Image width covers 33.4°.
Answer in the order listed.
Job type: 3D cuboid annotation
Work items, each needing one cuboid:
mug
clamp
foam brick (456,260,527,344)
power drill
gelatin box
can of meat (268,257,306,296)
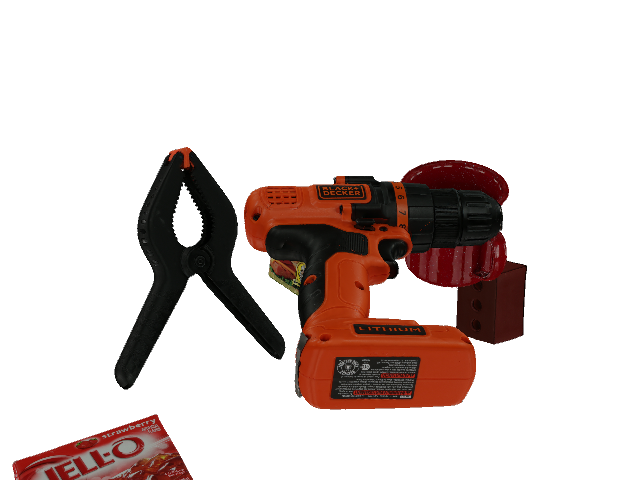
[{"bbox_3d":[0.122,-0.007,0.929,0.093,0.081,0.117,-20,38,-26],"label":"mug"},{"bbox_3d":[-0.105,0.023,0.955,0.164,0.210,0.036,0,-2,-32],"label":"clamp"},{"bbox_3d":[0.177,0.062,1.106,0.051,0.078,0.053,-14,20,-42],"label":"foam brick"},{"bbox_3d":[0.045,0.026,0.698,0.184,0.057,0.187,-2,36,-6],"label":"power drill"},{"bbox_3d":[-0.121,0.139,0.599,0.089,0.030,0.073,-16,28,-20],"label":"gelatin box"},{"bbox_3d":[-0.012,0.010,1.140,0.057,0.084,0.102,-4,21,-33],"label":"can of meat"}]
